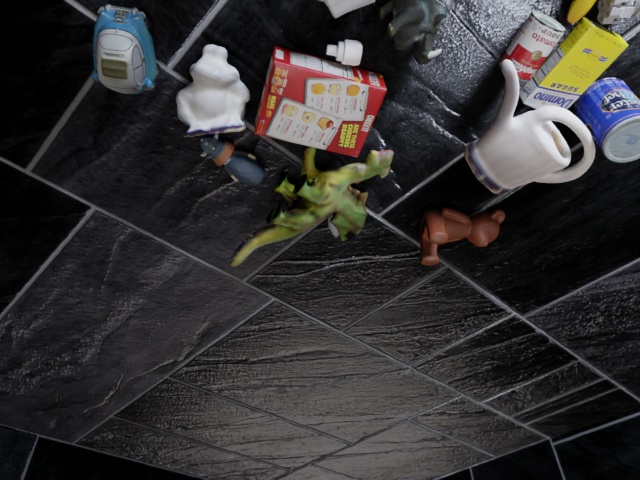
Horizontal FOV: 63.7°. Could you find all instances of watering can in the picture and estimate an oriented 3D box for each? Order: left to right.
[{"bbox_3d":[0.382,-0.200,1.010,0.344,0.106,0.221,31,141,-30],"label":"watering can"}]

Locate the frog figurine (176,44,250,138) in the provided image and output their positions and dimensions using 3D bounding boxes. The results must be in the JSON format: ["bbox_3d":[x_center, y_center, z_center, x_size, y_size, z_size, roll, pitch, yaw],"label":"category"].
[{"bbox_3d":[-0.202,-0.275,0.956,0.137,0.124,0.158,-4,100,13],"label":"frog figurine"}]

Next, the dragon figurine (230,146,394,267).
[{"bbox_3d":[0.003,-0.057,1.131,0.240,0.125,0.405,27,114,-32],"label":"dragon figurine"}]
